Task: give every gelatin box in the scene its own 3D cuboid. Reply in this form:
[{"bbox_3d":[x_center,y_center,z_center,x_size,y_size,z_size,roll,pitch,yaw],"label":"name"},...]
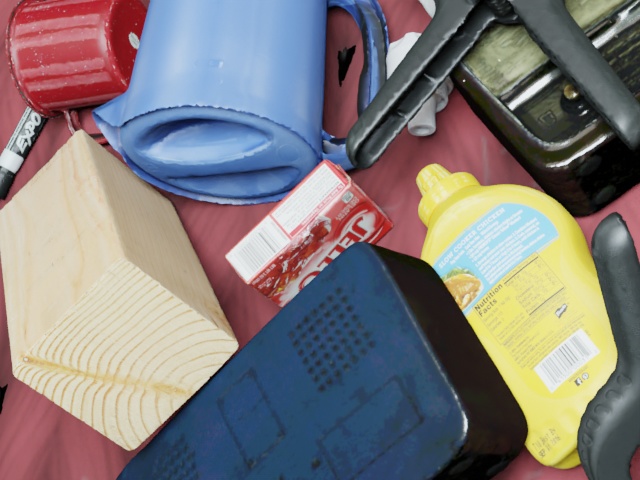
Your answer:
[{"bbox_3d":[-0.004,0.001,0.662,0.089,0.073,0.030,-43,58,4],"label":"gelatin box"}]

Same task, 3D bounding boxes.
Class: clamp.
[{"bbox_3d":[0.160,0.067,0.504,0.120,0.039,0.171,20,106,-2],"label":"clamp"},{"bbox_3d":[0.109,-0.133,0.593,0.165,0.036,0.210,6,73,28],"label":"clamp"}]

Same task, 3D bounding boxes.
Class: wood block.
[{"bbox_3d":[-0.134,0.022,0.660,0.090,0.090,0.206,-45,31,5],"label":"wood block"}]

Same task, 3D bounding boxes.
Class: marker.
[{"bbox_3d":[-0.233,-0.084,0.846,0.020,0.020,0.121,21,80,32],"label":"marker"}]

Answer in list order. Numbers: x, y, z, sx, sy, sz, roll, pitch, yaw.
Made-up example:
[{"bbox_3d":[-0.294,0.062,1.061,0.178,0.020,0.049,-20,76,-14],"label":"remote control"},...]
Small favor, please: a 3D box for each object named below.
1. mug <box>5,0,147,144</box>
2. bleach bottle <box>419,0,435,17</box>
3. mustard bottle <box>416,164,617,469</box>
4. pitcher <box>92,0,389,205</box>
[{"bbox_3d":[-0.172,-0.130,0.801,0.082,0.093,0.117,-4,99,20],"label":"mug"},{"bbox_3d":[0.161,-0.241,0.670,0.251,0.068,0.102,-28,53,17],"label":"bleach bottle"},{"bbox_3d":[0.111,0.026,0.601,0.096,0.058,0.192,-44,57,15],"label":"mustard bottle"},{"bbox_3d":[-0.044,-0.154,0.724,0.145,0.149,0.243,-14,60,39],"label":"pitcher"}]
